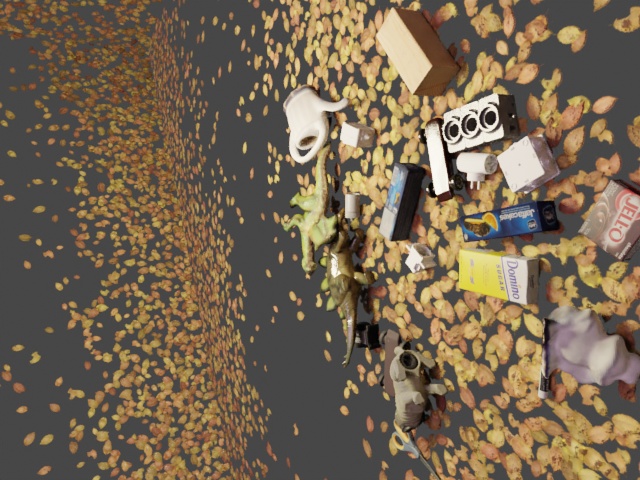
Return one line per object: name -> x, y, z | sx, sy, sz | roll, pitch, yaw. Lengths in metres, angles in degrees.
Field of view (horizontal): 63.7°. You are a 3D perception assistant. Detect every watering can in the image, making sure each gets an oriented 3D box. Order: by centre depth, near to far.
watering can -> -0.018, -0.394, 1.618 | 0.341, 0.104, 0.228 | -45, 55, 48

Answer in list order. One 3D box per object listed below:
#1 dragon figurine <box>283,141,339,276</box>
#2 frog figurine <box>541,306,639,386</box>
dragon figurine -> 0.005, -0.080, 1.582 | 0.247, 0.122, 0.404 | 47, 125, 51
frog figurine -> 0.484, 0.191, 0.924 | 0.159, 0.122, 0.137 | 3, 89, 22
